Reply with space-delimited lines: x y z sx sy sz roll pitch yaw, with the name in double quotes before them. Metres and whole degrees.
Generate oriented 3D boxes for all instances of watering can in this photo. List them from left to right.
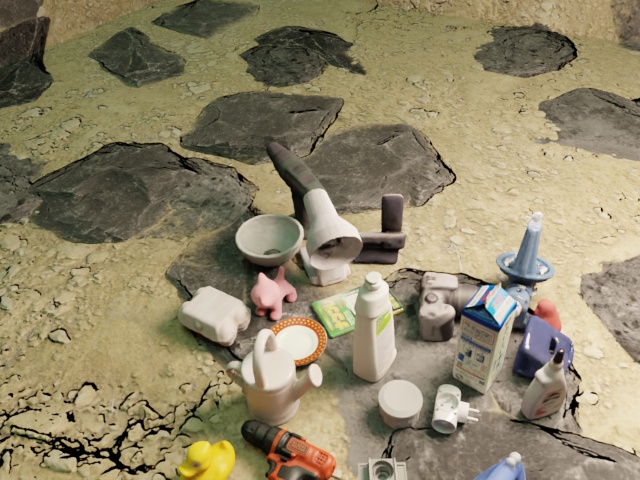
"watering can" -0.085 0.240 1.037 0.173 0.194 0.100 -8 40 -5

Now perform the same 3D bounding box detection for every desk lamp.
"desk lamp" 0.012 0.005 1.293 0.118 0.214 0.202 -14 41 -12

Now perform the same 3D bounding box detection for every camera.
"camera" 0.278 0.132 1.212 0.136 0.101 0.143 3 41 8

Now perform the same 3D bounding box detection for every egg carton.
"egg carton" -0.228 0.164 1.234 0.150 0.069 0.107 20 45 25

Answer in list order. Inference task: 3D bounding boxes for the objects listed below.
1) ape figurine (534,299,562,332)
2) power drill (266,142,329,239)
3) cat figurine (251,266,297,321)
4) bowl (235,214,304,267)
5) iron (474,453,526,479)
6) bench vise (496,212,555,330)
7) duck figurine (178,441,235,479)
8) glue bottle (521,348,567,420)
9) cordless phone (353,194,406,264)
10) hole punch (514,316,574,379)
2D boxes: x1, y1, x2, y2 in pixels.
"ape figurine" 0.461 0.157 1.176 0.078 0.092 0.076 -23 44 -21
"power drill" -0.060 -0.115 1.444 0.076 0.209 0.228 -27 46 -25
"cat figurine" -0.107 0.111 1.250 0.067 0.118 0.128 16 44 21
"bowl" -0.120 0.013 1.401 0.167 0.075 0.167 -2 40 2
"iron" 0.254 0.401 0.866 0.118 0.142 0.259 26 49 31
"bench vise" 0.434 0.066 1.187 0.121 0.220 0.207 2 41 7
"duck figurine" -0.195 0.374 0.972 0.105 0.086 0.077 -33 48 -30
"glue bottle" 0.404 0.249 1.009 0.078 0.173 0.037 -17 42 -15
"cordless phone" 0.132 -0.038 1.357 0.147 0.185 0.094 -3 40 1
"hole punch" 0.439 0.214 1.112 0.100 0.091 0.109 15 44 21
